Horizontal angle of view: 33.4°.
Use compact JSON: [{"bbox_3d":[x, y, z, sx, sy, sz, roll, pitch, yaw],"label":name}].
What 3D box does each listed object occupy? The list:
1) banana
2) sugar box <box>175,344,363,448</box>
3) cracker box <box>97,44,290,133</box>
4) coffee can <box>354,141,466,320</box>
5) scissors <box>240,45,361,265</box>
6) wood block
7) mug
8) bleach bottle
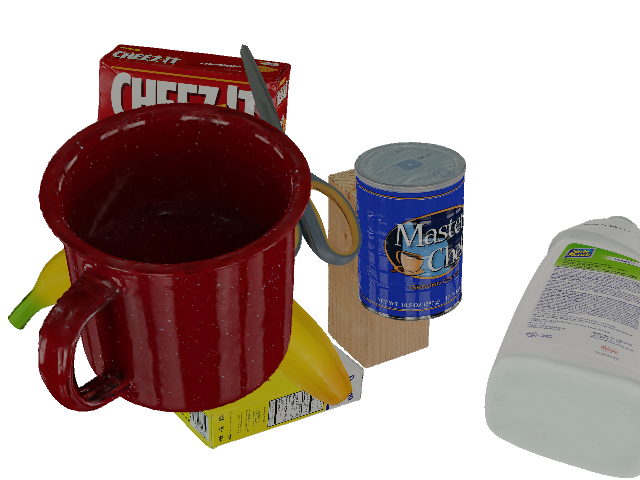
[{"bbox_3d":[-0.073,0.036,0.595,0.198,0.070,0.037,13,16,7],"label":"banana"},{"bbox_3d":[-0.054,0.142,1.051,0.175,0.048,0.093,-16,32,-32],"label":"sugar box"},{"bbox_3d":[-0.119,-0.061,0.984,0.164,0.214,0.072,7,23,4],"label":"cracker box"},{"bbox_3d":[0.085,-0.010,1.013,0.103,0.140,0.103,-2,28,1],"label":"coffee can"},{"bbox_3d":[-0.044,-0.059,0.807,0.096,0.202,0.016,-26,-19,-25],"label":"scissors"},{"bbox_3d":[0.066,0.026,1.205,0.090,0.206,0.090,-16,32,-25],"label":"wood block"},{"bbox_3d":[-0.057,0.016,0.385,0.093,0.081,0.117,22,46,20],"label":"mug"},{"bbox_3d":[0.184,0.047,0.694,0.103,0.068,0.250,14,29,18],"label":"bleach bottle"}]
